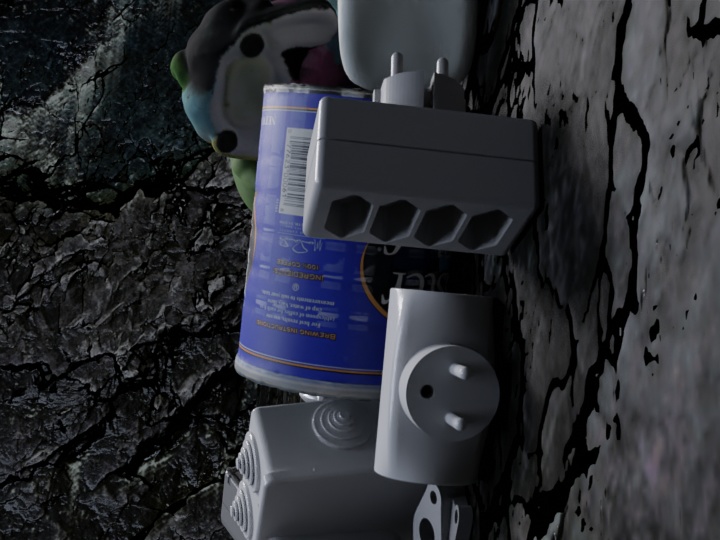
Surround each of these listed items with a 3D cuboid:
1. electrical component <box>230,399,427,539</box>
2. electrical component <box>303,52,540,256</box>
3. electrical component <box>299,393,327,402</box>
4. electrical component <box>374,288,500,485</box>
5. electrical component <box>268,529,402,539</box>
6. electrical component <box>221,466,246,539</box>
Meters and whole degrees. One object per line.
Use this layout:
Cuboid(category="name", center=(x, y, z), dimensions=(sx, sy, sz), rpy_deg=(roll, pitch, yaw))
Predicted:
Cuboid(category="electrical component", center=(-0.013, 0.108, 0.541), dimensions=(0.048, 0.100, 0.099), rpy_deg=(-110, 23, -43))
Cuboid(category="electrical component", center=(0.023, -0.052, 0.421), dimensions=(0.047, 0.083, 0.075), rpy_deg=(112, 162, -66))
Cuboid(category="electrical component", center=(-0.017, 0.074, 0.806), dimensions=(0.048, 0.048, 0.062), rpy_deg=(175, 107, -83))
Cuboid(category="electrical component", center=(0.033, 0.047, 0.430), dimensions=(0.079, 0.043, 0.077), rpy_deg=(178, 97, -83))
Cuboid(category="electrical component", center=(-0.010, 0.188, 0.511), dimensions=(0.057, 0.078, 0.113), rpy_deg=(-139, 54, -64))
Cuboid(category="electrical component", center=(-0.051, 0.181, 0.826), dimensions=(0.062, 0.096, 0.061), rpy_deg=(40, 131, 45))
